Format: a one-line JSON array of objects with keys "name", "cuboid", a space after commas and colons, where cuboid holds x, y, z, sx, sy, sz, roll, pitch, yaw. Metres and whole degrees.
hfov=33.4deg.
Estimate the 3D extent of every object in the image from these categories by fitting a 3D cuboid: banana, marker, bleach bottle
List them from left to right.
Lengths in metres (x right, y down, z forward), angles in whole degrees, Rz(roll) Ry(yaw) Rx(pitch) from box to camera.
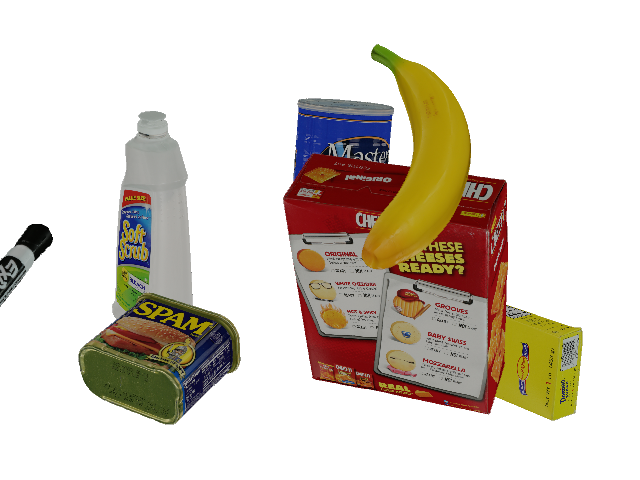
[{"name": "marker", "cuboid": [-0.198, 0.027, 0.658, 0.020, 0.020, 0.121, 0, 34, 18]}, {"name": "bleach bottle", "cuboid": [-0.183, -0.019, 1.151, 0.067, 0.251, 0.103, -18, 33, -36]}, {"name": "banana", "cuboid": [0.063, -0.053, 0.691, 0.069, 0.197, 0.037, 4, -43, 0]}]

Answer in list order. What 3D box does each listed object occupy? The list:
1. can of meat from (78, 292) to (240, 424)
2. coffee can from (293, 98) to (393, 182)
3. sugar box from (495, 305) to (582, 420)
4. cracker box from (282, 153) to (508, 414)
[{"name": "can of meat", "cuboid": [-0.129, 0.094, 0.853, 0.102, 0.057, 0.083, 16, 33, 24]}, {"name": "coffee can", "cuboid": [0.022, -0.077, 1.147, 0.103, 0.140, 0.103, 4, 12, -1]}, {"name": "sugar box", "cuboid": [0.191, 0.116, 1.129, 0.048, 0.093, 0.177, -9, 17, -42]}, {"name": "cracker box", "cuboid": [0.068, 0.038, 0.881, 0.164, 0.214, 0.072, 9, 44, 19]}]
